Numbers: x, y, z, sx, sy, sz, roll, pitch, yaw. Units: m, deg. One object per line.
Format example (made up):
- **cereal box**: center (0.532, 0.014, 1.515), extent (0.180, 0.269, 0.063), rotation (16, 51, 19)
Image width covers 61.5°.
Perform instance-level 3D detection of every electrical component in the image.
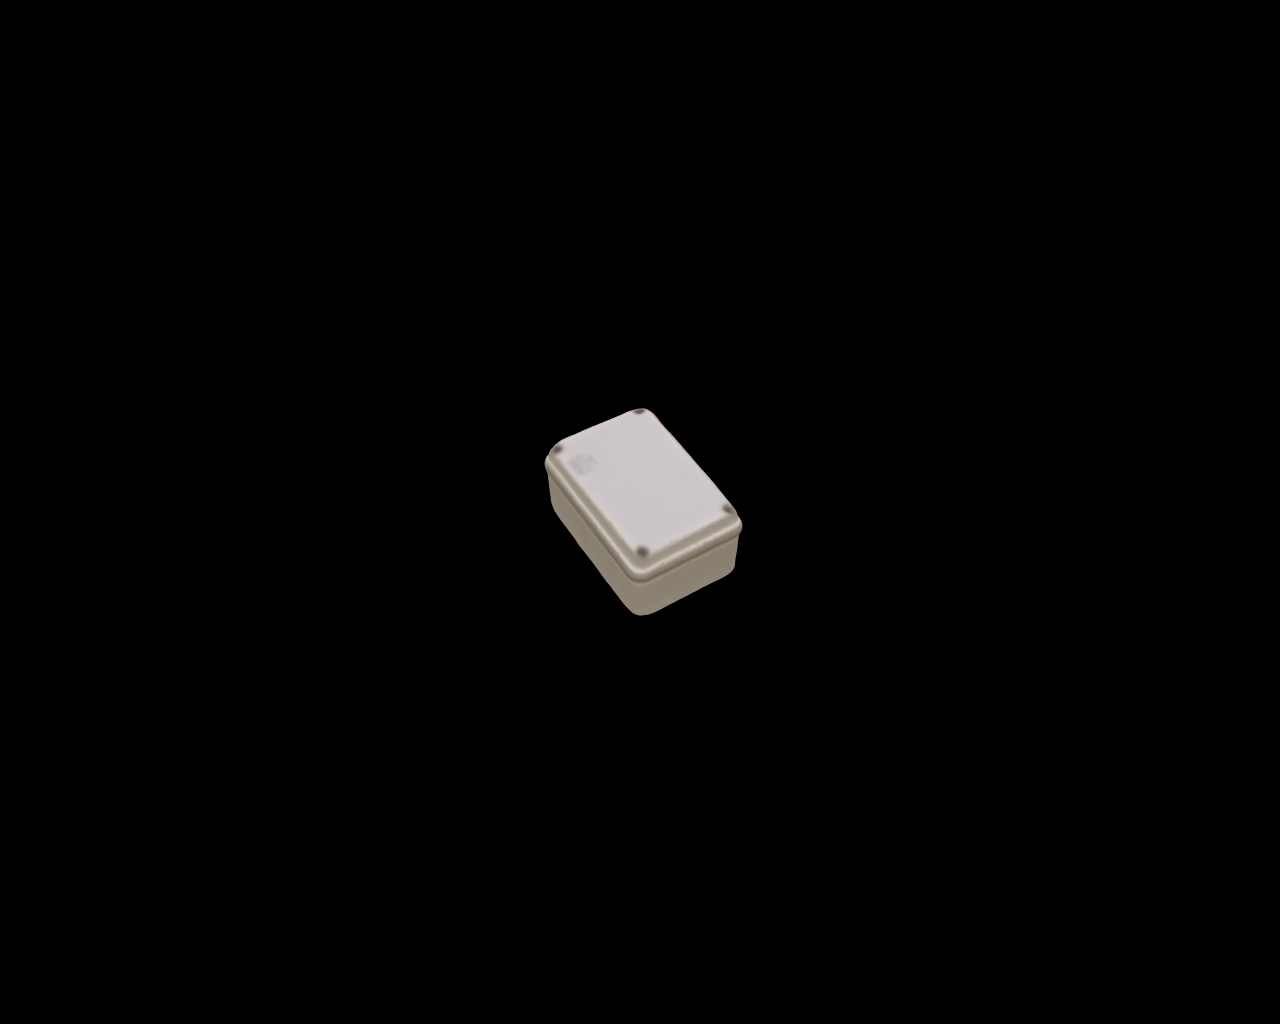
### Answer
- **electrical component**: center (0.001, -0.003, 0.650), extent (0.078, 0.113, 0.057), rotation (-25, -36, -20)
